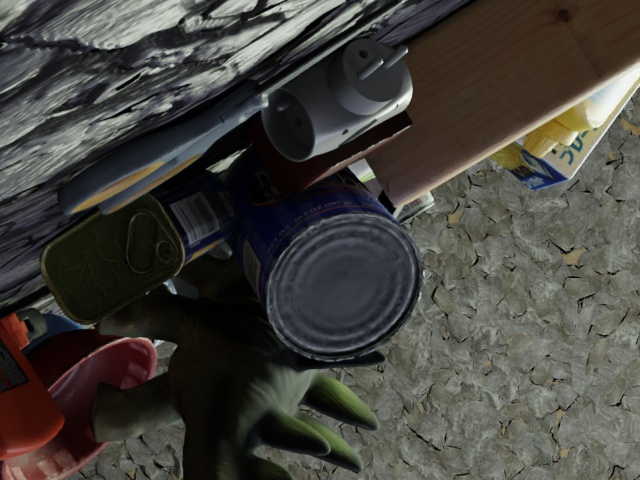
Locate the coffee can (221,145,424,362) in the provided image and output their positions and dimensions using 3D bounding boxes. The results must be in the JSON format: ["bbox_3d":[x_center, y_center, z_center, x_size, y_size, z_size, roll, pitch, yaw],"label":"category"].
[{"bbox_3d":[-0.005,0.001,0.705,0.103,0.102,0.140,-30,-150,-3],"label":"coffee can"}]

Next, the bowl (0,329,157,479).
[{"bbox_3d":[-0.209,0.127,0.865,0.162,0.055,0.162,-43,158,-23],"label":"bowl"}]

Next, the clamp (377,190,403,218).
[{"bbox_3d":[0.102,-0.093,1.055,0.209,0.036,0.164,-37,147,-27],"label":"clamp"}]

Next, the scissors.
[{"bbox_3d":[-0.051,-0.060,0.512,0.202,0.016,0.096,-31,179,33],"label":"scissors"}]

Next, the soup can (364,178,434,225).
[{"bbox_3d":[0.068,-0.065,1.128,0.068,0.102,0.068,-31,179,-1],"label":"soup can"}]

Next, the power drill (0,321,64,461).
[{"bbox_3d":[-0.236,0.137,0.639,0.188,0.184,0.057,-41,172,27],"label":"power drill"}]

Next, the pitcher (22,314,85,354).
[{"bbox_3d":[-0.300,0.170,0.940,0.145,0.149,0.242,-27,-164,42],"label":"pitcher"}]

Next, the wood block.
[{"bbox_3d":[0.122,-0.114,0.716,0.206,0.091,0.090,-30,179,16],"label":"wood block"}]

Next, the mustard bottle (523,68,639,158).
[{"bbox_3d":[0.214,-0.142,0.793,0.096,0.058,0.192,1,128,-56],"label":"mustard bottle"}]

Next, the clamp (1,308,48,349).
[{"bbox_3d":[-0.259,0.083,0.865,0.172,0.039,0.120,-22,-168,49],"label":"clamp"}]

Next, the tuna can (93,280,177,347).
[{"bbox_3d":[-0.161,0.055,0.916,0.086,0.086,0.033,-32,180,42],"label":"tuna can"}]

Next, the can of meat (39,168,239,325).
[{"bbox_3d":[-0.110,0.001,0.669,0.102,0.057,0.083,-30,-179,27],"label":"can of meat"}]

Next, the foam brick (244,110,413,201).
[{"bbox_3d":[0.005,-0.069,0.644,0.078,0.053,0.051,-31,179,-36],"label":"foam brick"}]

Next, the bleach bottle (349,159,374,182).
[{"bbox_3d":[0.049,-0.084,0.888,0.250,0.068,0.103,-27,174,-37],"label":"bleach bottle"}]
